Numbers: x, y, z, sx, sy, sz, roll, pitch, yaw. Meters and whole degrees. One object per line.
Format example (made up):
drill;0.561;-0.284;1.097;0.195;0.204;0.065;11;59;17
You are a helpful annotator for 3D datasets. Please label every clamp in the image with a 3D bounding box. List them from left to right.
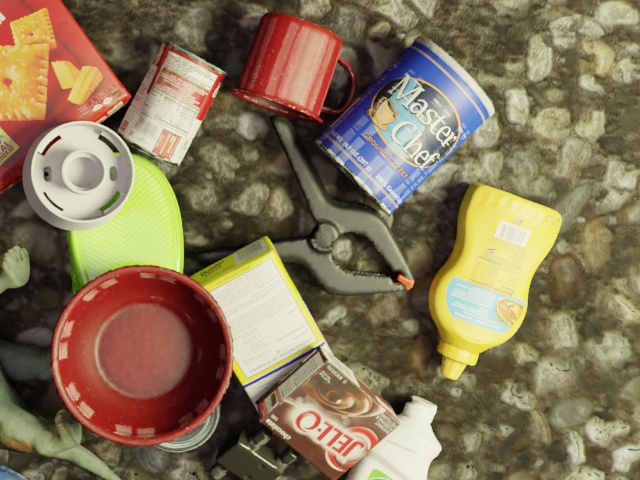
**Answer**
clamp;-0.007;0.001;1.049;0.210;0.036;0.164;36;95;-7

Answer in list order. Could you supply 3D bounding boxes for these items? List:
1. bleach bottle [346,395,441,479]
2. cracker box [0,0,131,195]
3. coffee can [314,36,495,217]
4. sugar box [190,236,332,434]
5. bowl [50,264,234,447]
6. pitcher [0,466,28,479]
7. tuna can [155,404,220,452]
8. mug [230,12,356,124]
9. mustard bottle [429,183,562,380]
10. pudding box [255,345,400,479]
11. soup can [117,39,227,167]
bleach bottle;0.065;0.280;1.074;0.102;0.068;0.251;22;92;-5
cracker box;-0.302;-0.170;0.983;0.164;0.072;0.213;-37;100;-6
coffee can;0.080;-0.107;1.009;0.140;0.103;0.103;-45;97;2
sugar box;-0.049;0.094;1.034;0.093;0.048;0.176;-28;115;0
bowl;-0.160;0.103;0.969;0.162;0.055;0.162;0;88;-7
pitcher;-0.353;0.349;1.030;0.149;0.145;0.243;44;96;5
tuna can;-0.141;0.166;1.061;0.086;0.034;0.086;0;96;-5
mug;-0.018;-0.159;1.008;0.117;0.093;0.081;19;90;-20
mustard bottle;0.161;0.047;1.054;0.096;0.058;0.192;19;95;-11
pudding box;0.008;0.167;1.027;0.090;0.039;0.113;-43;114;8
soup can;-0.141;-0.129;1.011;0.068;0.068;0.102;27;94;-6
